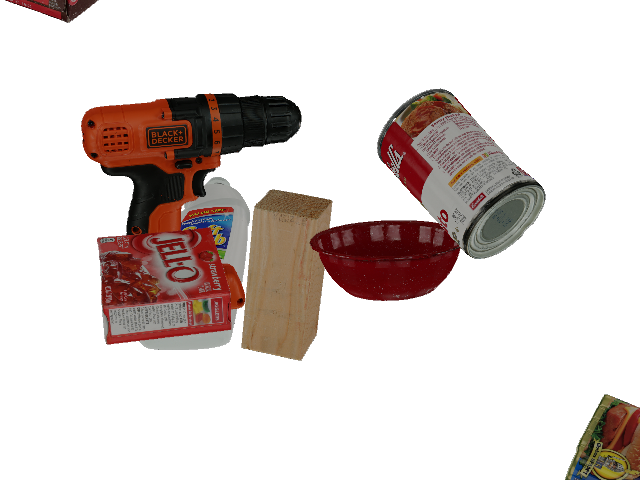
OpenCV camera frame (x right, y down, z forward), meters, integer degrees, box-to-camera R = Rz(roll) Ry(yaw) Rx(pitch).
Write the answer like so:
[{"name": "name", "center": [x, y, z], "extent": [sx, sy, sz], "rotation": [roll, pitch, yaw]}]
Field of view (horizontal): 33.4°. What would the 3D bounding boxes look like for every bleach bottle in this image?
[{"name": "bleach bottle", "center": [-0.130, 0.011, 1.142], "extent": [0.102, 0.068, 0.250], "rotation": [-1, 36, 3]}]

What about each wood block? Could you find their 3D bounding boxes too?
[{"name": "wood block", "center": [-0.047, 0.046, 1.461], "extent": [0.090, 0.206, 0.090], "rotation": [11, 22, 10]}]

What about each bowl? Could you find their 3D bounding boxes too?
[{"name": "bowl", "center": [0.071, 0.023, 1.088], "extent": [0.162, 0.055, 0.162], "rotation": [-3, 13, 1]}]

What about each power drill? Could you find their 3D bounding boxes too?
[{"name": "power drill", "center": [-0.105, -0.032, 0.913], "extent": [0.184, 0.188, 0.057], "rotation": [-6, 20, -13]}]

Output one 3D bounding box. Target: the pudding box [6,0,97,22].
[{"name": "pudding box", "center": [-0.201, -0.213, 0.801], "extent": [0.090, 0.039, 0.113], "rotation": [21, 37, 8]}]

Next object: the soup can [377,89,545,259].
[{"name": "soup can", "center": [0.095, -0.045, 0.722], "extent": [0.068, 0.069, 0.102], "rotation": [0, 42, -46]}]

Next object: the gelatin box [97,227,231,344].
[{"name": "gelatin box", "center": [-0.096, 0.024, 0.643], "extent": [0.073, 0.030, 0.089], "rotation": [-5, 28, -11]}]

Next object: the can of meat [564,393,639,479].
[{"name": "can of meat", "center": [0.232, 0.169, 0.787], "extent": [0.084, 0.057, 0.101], "rotation": [21, 40, 22]}]
